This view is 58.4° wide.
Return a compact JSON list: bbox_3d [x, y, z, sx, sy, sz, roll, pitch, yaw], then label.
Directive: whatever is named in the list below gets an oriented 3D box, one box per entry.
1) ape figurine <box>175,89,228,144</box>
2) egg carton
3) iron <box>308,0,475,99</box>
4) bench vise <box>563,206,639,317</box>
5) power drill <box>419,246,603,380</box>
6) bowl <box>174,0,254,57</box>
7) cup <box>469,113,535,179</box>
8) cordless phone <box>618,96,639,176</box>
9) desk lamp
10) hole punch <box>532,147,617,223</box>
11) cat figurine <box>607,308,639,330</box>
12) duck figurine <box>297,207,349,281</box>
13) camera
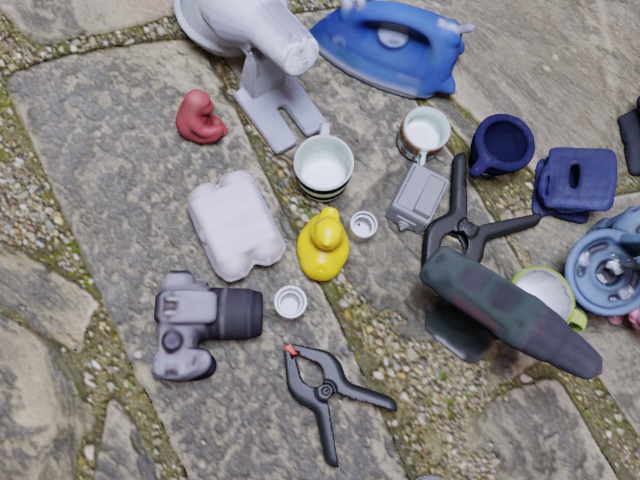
[{"bbox_3d":[-0.176,-0.187,0.839,0.076,0.092,0.078,-7,75,-8],"label":"ape figurine"},{"bbox_3d":[-0.120,-0.021,0.811,0.107,0.069,0.150,-25,79,-13],"label":"egg carton"},{"bbox_3d":[0.106,-0.319,0.883,0.258,0.141,0.119,15,73,-2],"label":"iron"},{"bbox_3d":[0.417,0.008,0.787,0.121,0.219,0.207,23,73,1],"label":"bench vise"},{"bbox_3d":[0.221,0.104,0.743,0.229,0.208,0.076,37,74,5],"label":"power drill"},{"bbox_3d":[-0.140,-0.351,0.898,0.167,0.074,0.167,2,74,-6],"label":"bowl"},{"bbox_3d":[0.257,-0.123,0.870,0.091,0.095,0.118,44,74,7],"label":"cup"},{"bbox_3d":[0.556,-0.182,0.875,0.094,0.185,0.147,-6,75,-8],"label":"cordless phone"},{"bbox_3d":[-0.070,-0.264,0.810,0.118,0.213,0.203,-34,81,-14],"label":"desk lamp"},{"bbox_3d":[0.388,-0.087,0.878,0.101,0.091,0.109,13,73,-3],"label":"hole punch"},{"bbox_3d":[0.478,0.087,0.825,0.067,0.117,0.128,14,73,-2],"label":"cat figurine"},{"bbox_3d":[0.007,0.003,0.811,0.077,0.086,0.104,9,74,-4],"label":"duck figurine"},{"bbox_3d":[-0.144,0.112,0.755,0.137,0.100,0.143,1,74,-6],"label":"camera"}]
